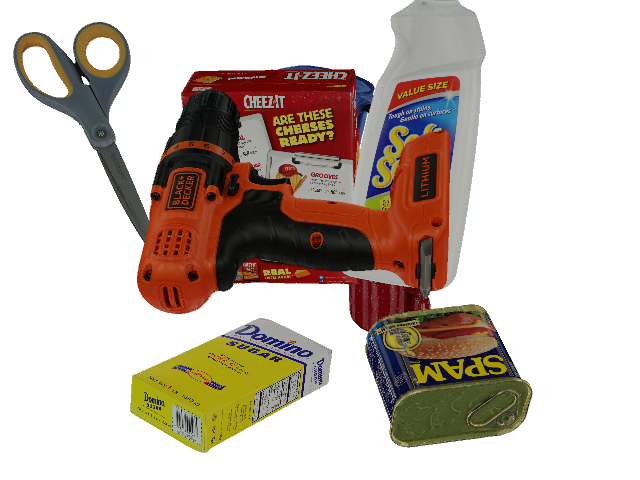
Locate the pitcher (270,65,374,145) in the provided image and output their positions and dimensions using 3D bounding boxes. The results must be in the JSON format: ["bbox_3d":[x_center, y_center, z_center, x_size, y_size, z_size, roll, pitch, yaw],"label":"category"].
[{"bbox_3d":[-0.007,-0.095,1.371,0.144,0.243,0.149,4,21,-16],"label":"pitcher"}]

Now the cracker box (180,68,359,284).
[{"bbox_3d":[-0.043,-0.062,1.068,0.164,0.214,0.072,0,30,5],"label":"cracker box"}]

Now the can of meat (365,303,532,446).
[{"bbox_3d":[0.089,0.095,0.774,0.102,0.057,0.084,-5,39,-12],"label":"can of meat"}]

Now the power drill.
[{"bbox_3d":[-0.013,-0.031,0.669,0.188,0.184,0.057,-1,-43,7],"label":"power drill"}]

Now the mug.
[{"bbox_3d":[0.080,0.055,1.177,0.093,0.081,0.117,-26,42,-30],"label":"mug"}]

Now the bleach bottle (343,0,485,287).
[{"bbox_3d":[0.075,-0.090,0.862,0.103,0.251,0.068,9,21,13],"label":"bleach bottle"}]

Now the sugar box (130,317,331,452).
[{"bbox_3d":[-0.079,0.127,0.982,0.093,0.048,0.175,22,30,32],"label":"sugar box"}]

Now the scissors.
[{"bbox_3d":[-0.154,-0.093,0.808,0.096,0.202,0.016,-37,-17,-22],"label":"scissors"}]
